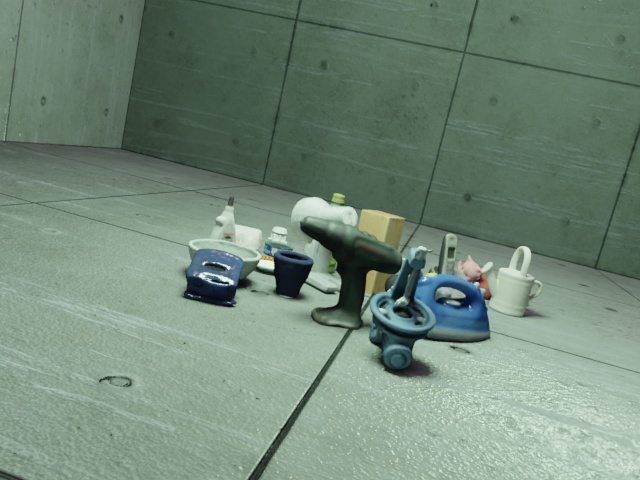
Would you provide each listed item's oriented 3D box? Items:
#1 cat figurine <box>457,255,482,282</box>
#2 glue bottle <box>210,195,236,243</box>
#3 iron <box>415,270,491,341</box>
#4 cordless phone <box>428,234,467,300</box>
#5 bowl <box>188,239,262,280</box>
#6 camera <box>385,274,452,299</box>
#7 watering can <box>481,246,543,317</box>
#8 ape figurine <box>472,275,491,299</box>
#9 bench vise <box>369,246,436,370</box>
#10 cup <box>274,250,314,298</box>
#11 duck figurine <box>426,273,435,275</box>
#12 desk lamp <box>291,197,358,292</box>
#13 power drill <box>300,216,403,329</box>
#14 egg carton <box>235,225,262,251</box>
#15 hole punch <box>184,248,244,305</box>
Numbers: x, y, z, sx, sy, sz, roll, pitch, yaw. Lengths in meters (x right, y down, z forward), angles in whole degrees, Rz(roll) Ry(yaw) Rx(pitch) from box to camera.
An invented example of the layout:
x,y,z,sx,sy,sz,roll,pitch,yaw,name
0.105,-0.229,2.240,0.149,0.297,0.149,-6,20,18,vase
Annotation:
x,y,z,sx,sy,sz,roll,pitch,yaw,name
0.451,0.103,1.771,0.067,0.118,0.127,11,10,-11,cat figurine
-0.240,-0.029,1.450,0.037,0.173,0.078,19,12,33,glue bottle
0.294,0.142,1.280,0.259,0.141,0.118,9,11,-24,iron
0.379,0.077,1.629,0.148,0.185,0.093,3,14,-46,cordless phone
-0.220,0.054,1.299,0.167,0.075,0.167,13,10,-2,bowl
0.232,0.125,1.413,0.143,0.101,0.136,9,11,-24,camera
0.549,0.111,1.630,0.173,0.194,0.100,8,11,-24,watering can
0.510,0.132,1.761,0.077,0.092,0.076,16,10,16,ape figurine
0.141,0.105,1.059,0.122,0.220,0.207,9,11,-20,bench vise
-0.067,0.077,1.306,0.091,0.095,0.117,13,10,-3,cup
0.286,0.128,1.507,0.105,0.086,0.077,11,10,-10,duck figurine
0.013,0.005,1.469,0.118,0.213,0.202,4,13,-42,desk lamp
0.050,0.069,1.174,0.230,0.208,0.075,10,10,-18,power drill
-0.216,0.004,1.600,0.107,0.069,0.150,12,10,-4,egg carton
-0.211,0.073,1.155,0.108,0.091,0.101,12,10,-5,hole punch
